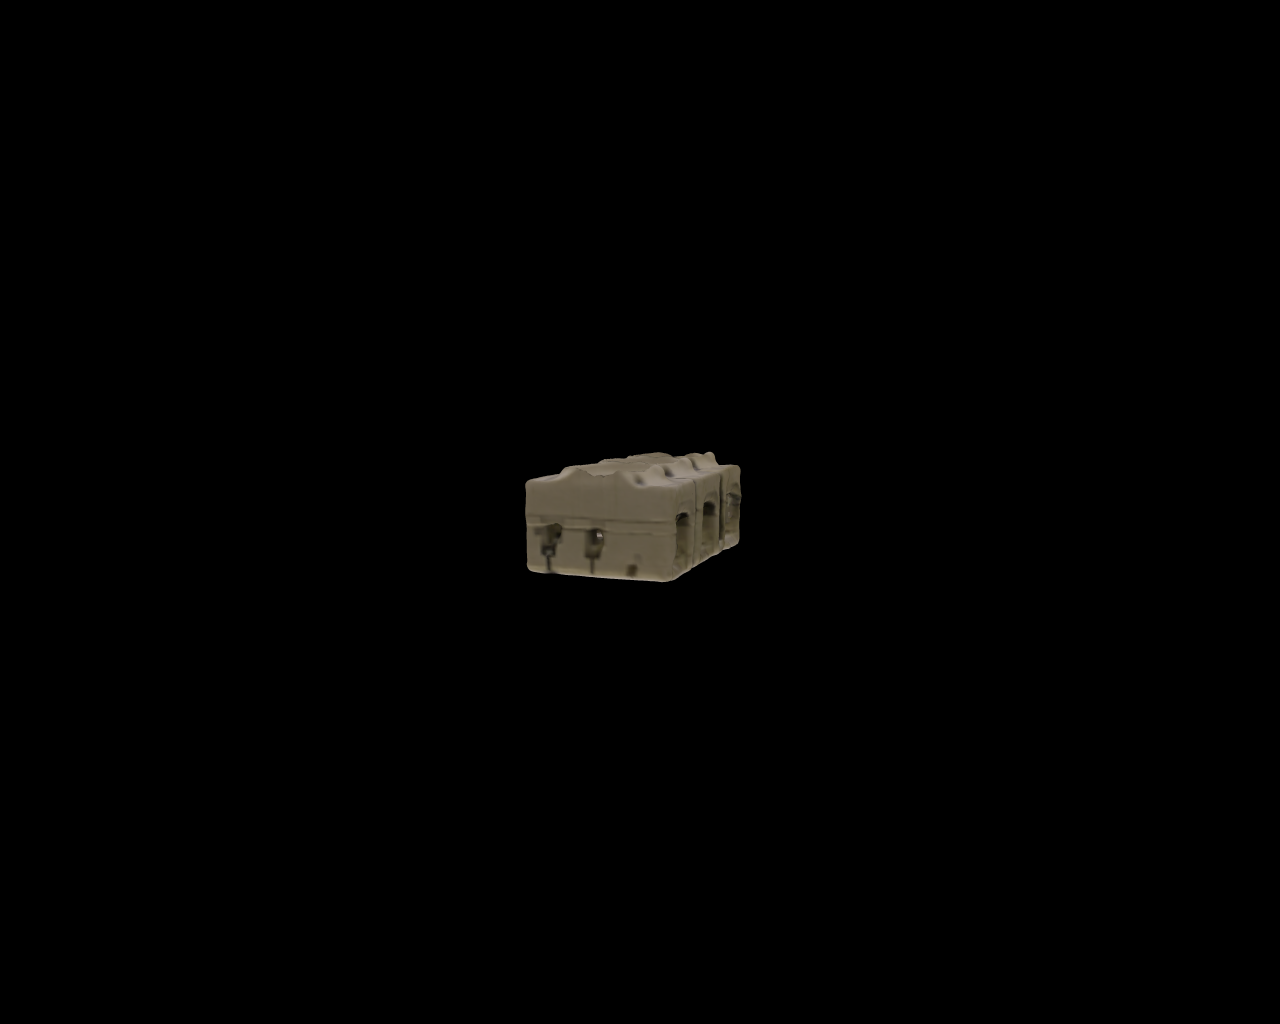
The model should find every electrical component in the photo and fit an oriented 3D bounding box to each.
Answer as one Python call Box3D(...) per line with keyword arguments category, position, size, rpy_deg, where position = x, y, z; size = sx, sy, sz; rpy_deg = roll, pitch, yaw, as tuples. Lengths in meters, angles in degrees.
Box3D(category="electrical component", position=(0.001, -0.003, 0.650), size=(0.089, 0.061, 0.150), rpy_deg=(3, 8, 19))
